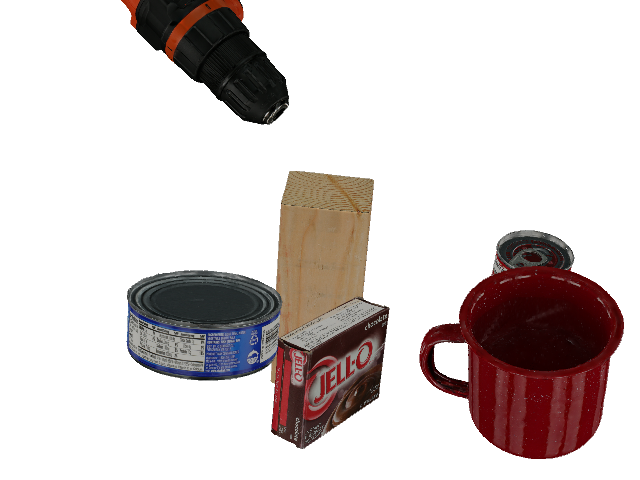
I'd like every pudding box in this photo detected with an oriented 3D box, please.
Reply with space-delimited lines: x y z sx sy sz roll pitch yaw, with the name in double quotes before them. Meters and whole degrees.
"pudding box" 0.009 0.106 0.879 0.039 0.090 0.113 21 28 30

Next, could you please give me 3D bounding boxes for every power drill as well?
"power drill" -0.044 -0.181 0.737 0.187 0.184 0.057 -37 -10 -34

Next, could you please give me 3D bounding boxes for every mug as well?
"mug" 0.118 0.075 0.641 0.117 0.081 0.093 1 40 9

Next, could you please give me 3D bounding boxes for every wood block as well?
"wood block" 0.001 0.043 1.109 0.090 0.206 0.090 6 26 3

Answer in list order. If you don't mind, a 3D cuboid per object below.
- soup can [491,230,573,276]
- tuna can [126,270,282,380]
"soup can" 0.186 0.051 0.967 0.068 0.102 0.068 2 34 -2
"tuna can" -0.065 0.046 0.595 0.086 0.034 0.086 4 17 -2
